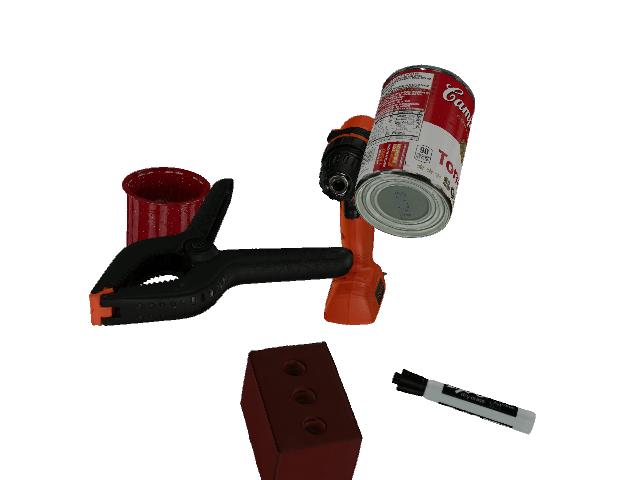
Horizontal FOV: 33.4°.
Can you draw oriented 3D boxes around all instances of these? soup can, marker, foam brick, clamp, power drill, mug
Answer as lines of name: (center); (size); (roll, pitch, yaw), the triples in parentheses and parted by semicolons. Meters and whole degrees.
soup can: (0.065, -0.061, 0.732); (0.068, 0.102, 0.068); (11, -36, 8)
marker: (0.118, 0.133, 0.888); (0.121, 0.020, 0.020); (18, 2, 6)
foam brick: (-0.014, 0.110, 0.651); (0.053, 0.051, 0.078); (-5, 45, -19)
clamp: (-0.101, 0.012, 0.868); (0.209, 0.036, 0.165); (-21, 39, -32)
power drill: (0.032, -0.016, 1.041); (0.057, 0.188, 0.184); (4, 21, 10)
mug: (-0.170, -0.029, 1.152); (0.093, 0.081, 0.117); (-4, 29, -19)
